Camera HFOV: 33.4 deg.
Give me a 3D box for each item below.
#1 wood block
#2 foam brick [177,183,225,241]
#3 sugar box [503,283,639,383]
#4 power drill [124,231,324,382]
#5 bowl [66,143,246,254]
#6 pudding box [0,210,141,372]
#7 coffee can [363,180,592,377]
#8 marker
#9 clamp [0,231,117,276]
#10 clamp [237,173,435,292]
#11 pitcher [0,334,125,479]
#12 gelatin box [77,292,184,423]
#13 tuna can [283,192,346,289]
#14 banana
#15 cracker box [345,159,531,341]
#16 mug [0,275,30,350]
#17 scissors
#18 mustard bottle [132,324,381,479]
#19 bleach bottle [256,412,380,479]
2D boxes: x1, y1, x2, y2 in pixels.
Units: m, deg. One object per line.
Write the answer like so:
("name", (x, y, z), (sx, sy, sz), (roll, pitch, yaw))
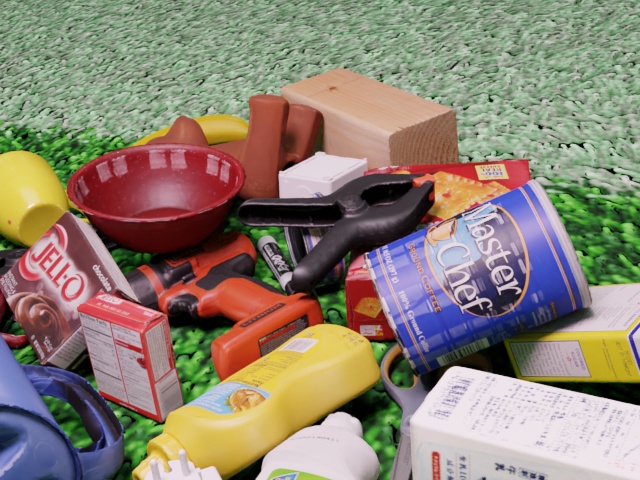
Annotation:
("wood block", (0.053, -0.117, 1.182), (0.090, 0.090, 0.206), (-23, 32, -26))
("foam brick", (-0.132, -0.033, 1.077), (0.053, 0.078, 0.051), (2, 27, 17))
("sugar box", (0.233, 0.067, 0.781), (0.093, 0.048, 0.177), (-32, 18, -38))
("power drill", (-0.100, 0.063, 0.910), (0.184, 0.057, 0.188), (-27, 35, -27))
("bowl", (-0.147, -0.033, 0.978), (0.162, 0.055, 0.162), (-1, 30, 1))
("pudding box", (-0.212, 0.043, 0.897), (0.090, 0.039, 0.114), (-46, 53, 5))
("coffee can", (0.117, 0.029, 0.799), (0.140, 0.103, 0.103), (-24, 27, 6))
("marker", (-0.035, 0.029, 0.999), (0.020, 0.020, 0.121), (-14, 28, -13))
("clamp", (-0.280, 0.032, 1.024), (0.210, 0.036, 0.164), (-12, 20, -7))
("clamp", (0.017, -0.023, 0.912), (0.171, 0.039, 0.120), (-24, 48, -27))
("pitcher", (-0.254, 0.124, 0.765), (0.145, 0.149, 0.243), (-49, 33, -2))
("gelatin box", (-0.147, 0.090, 0.832), (0.073, 0.089, 0.030), (15, 34, 35))
("tuna can", (-0.006, 0.001, 0.974), (0.033, 0.086, 0.086), (-16, 29, -13))
("banana", (-0.165, -0.118, 1.287), (0.197, 0.037, 0.070), (-19, 29, -23))
("cracker box", (0.113, 0.003, 0.959), (0.164, 0.072, 0.213), (-3, 28, 9))
("mug", (-0.303, 0.068, 0.921), (0.117, 0.093, 0.081), (10, 22, -6))
("scissors", (0.087, 0.132, 0.780), (0.096, 0.016, 0.201), (-6, 28, 2))
("mustard bottle", (-0.052, 0.126, 0.772), (0.191, 0.058, 0.096), (-28, 15, -33))
("bleach bottle", (-0.007, 0.189, 0.647), (0.103, 0.068, 0.250), (3, 27, 15))
